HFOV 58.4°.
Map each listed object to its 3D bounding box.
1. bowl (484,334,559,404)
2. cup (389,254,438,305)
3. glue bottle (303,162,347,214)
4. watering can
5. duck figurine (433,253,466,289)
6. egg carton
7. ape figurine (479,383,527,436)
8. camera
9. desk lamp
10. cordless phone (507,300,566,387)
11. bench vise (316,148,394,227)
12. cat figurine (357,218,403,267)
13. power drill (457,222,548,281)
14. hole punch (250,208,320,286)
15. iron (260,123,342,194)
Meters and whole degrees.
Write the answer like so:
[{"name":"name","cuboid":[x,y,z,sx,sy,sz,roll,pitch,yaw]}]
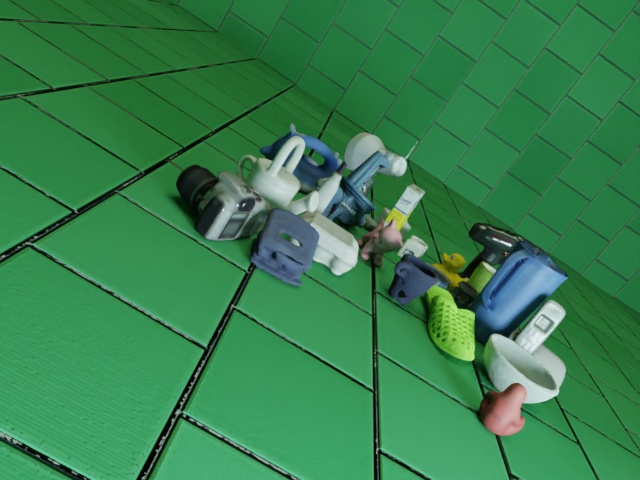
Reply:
[{"name":"bowl","cuboid":[0.389,0.272,1.153,0.168,0.074,0.167,31,19,-11]},{"name":"cup","cuboid":[0.183,0.089,1.218,0.118,0.095,0.091,16,26,-44]},{"name":"glue bottle","cuboid":[0.009,-0.100,1.262,0.037,0.173,0.078,33,18,-6]},{"name":"watering can","cuboid":[-0.080,-0.111,1.104,0.173,0.194,0.101,31,19,-9]},{"name":"duck figurine","cuboid":[0.361,0.080,1.557,0.104,0.086,0.078,39,19,12]},{"name":"egg carton","cuboid":[0.011,0.004,1.173,0.150,0.069,0.107,33,19,-5]},{"name":"ape figurine","cuboid":[0.319,0.283,0.977,0.076,0.092,0.077,13,28,-48]},{"name":"camera","cuboid":[-0.174,-0.078,1.011,0.136,0.100,0.144,41,20,19]},{"name":"desk lamp","cuboid":[0.136,-0.170,1.588,0.118,0.213,0.202,16,26,-44]},{"name":"cordless phone","cuboid":[0.489,0.233,1.244,0.147,0.185,0.094,35,18,3]},{"name":"bench vise","cuboid":[0.089,-0.129,1.397,0.121,0.219,0.208,41,19,18]},{"name":"cat figurine","cuboid":[0.148,-0.004,1.351,0.067,0.117,0.127,28,19,-18]},{"name":"power drill","cuboid":[0.510,0.061,1.665,0.230,0.208,0.075,33,18,-4]},{"name":"hole punch","cuboid":[-0.058,0.011,1.006,0.109,0.091,0.101,30,19,-14]},{"name":"iron","cuboid":[-0.023,-0.205,1.517,0.259,0.141,0.118,19,24,-38]}]
